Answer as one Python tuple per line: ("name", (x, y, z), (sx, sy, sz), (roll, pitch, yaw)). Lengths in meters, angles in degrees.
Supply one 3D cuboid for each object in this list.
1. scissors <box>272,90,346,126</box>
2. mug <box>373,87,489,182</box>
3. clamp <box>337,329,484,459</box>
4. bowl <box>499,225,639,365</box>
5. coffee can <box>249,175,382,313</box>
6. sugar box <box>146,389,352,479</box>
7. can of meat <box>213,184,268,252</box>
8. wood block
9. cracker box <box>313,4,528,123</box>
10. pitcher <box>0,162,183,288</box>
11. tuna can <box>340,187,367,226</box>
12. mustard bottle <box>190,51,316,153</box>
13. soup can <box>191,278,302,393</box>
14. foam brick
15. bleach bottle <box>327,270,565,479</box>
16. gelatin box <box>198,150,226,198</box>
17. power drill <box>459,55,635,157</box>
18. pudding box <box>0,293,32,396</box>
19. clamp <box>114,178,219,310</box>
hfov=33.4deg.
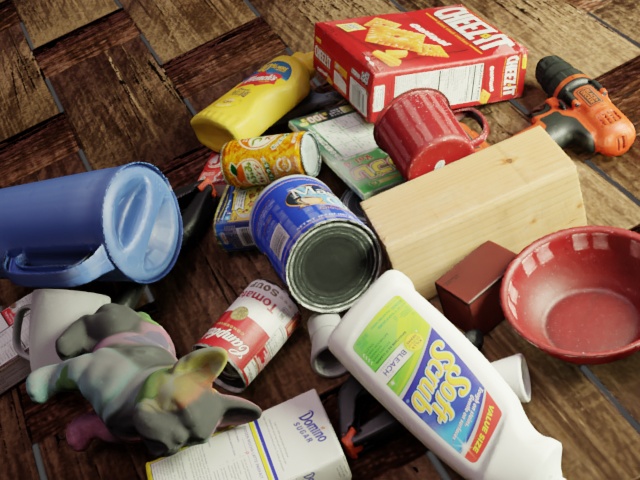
("scissors", (0.009, -0.191, 1.397), (0.202, 0.016, 0.096), (-15, 30, 15))
("mug", (0.126, -0.107, 1.147), (0.117, 0.093, 0.081), (-19, 49, -8))
("clamp", (0.063, 0.127, 1.015), (0.120, 0.039, 0.171), (22, 57, 41))
("bowl", (0.250, 0.061, 0.988), (0.162, 0.055, 0.162), (-10, 43, 9))
("coffee can", (-0.007, 0.001, 1.118), (0.102, 0.103, 0.140), (-28, 28, -7))
("sugar box", (-0.066, 0.212, 0.974), (0.176, 0.048, 0.093), (-21, 38, -4))
("can of meat", (-0.070, -0.033, 1.242), (0.084, 0.057, 0.102), (-5, 42, 22))
("wood block", (0.159, -0.025, 1.104), (0.206, 0.090, 0.091), (-23, 38, -1))
("cracker box", (0.120, -0.223, 1.308), (0.213, 0.072, 0.164), (-12, 36, -21))
("pitcher", (-0.292, -0.007, 1.212), (0.243, 0.149, 0.145), (-4, 78, 31))
("tuna can", (0.065, -0.035, 1.201), (0.086, 0.033, 0.086), (-13, 40, 11))
("mustard bottle", (-0.069, -0.185, 1.368), (0.191, 0.058, 0.096), (-41, 32, -27))
("soup can", (-0.073, 0.097, 1.089), (0.069, 0.068, 0.102), (16, 51, 36))
("foam brick", (0.161, 0.048, 1.050), (0.078, 0.051, 0.053), (-36, 40, -17))
("bleach bottle", (0.124, 0.138, 0.923), (0.102, 0.068, 0.251), (-48, 60, -3))
("gelatin box", (-0.102, -0.088, 1.337), (0.089, 0.030, 0.073), (-1, 44, 23))
("power drill", (0.236, -0.133, 1.215), (0.187, 0.057, 0.184), (-24, 40, -3))
("pudding box", (-0.348, 0.119, 1.210), (0.113, 0.039, 0.090), (-35, 43, -13))
("clamp", (-0.214, -0.003, 1.288), (0.165, 0.036, 0.209), (25, 62, 41))
